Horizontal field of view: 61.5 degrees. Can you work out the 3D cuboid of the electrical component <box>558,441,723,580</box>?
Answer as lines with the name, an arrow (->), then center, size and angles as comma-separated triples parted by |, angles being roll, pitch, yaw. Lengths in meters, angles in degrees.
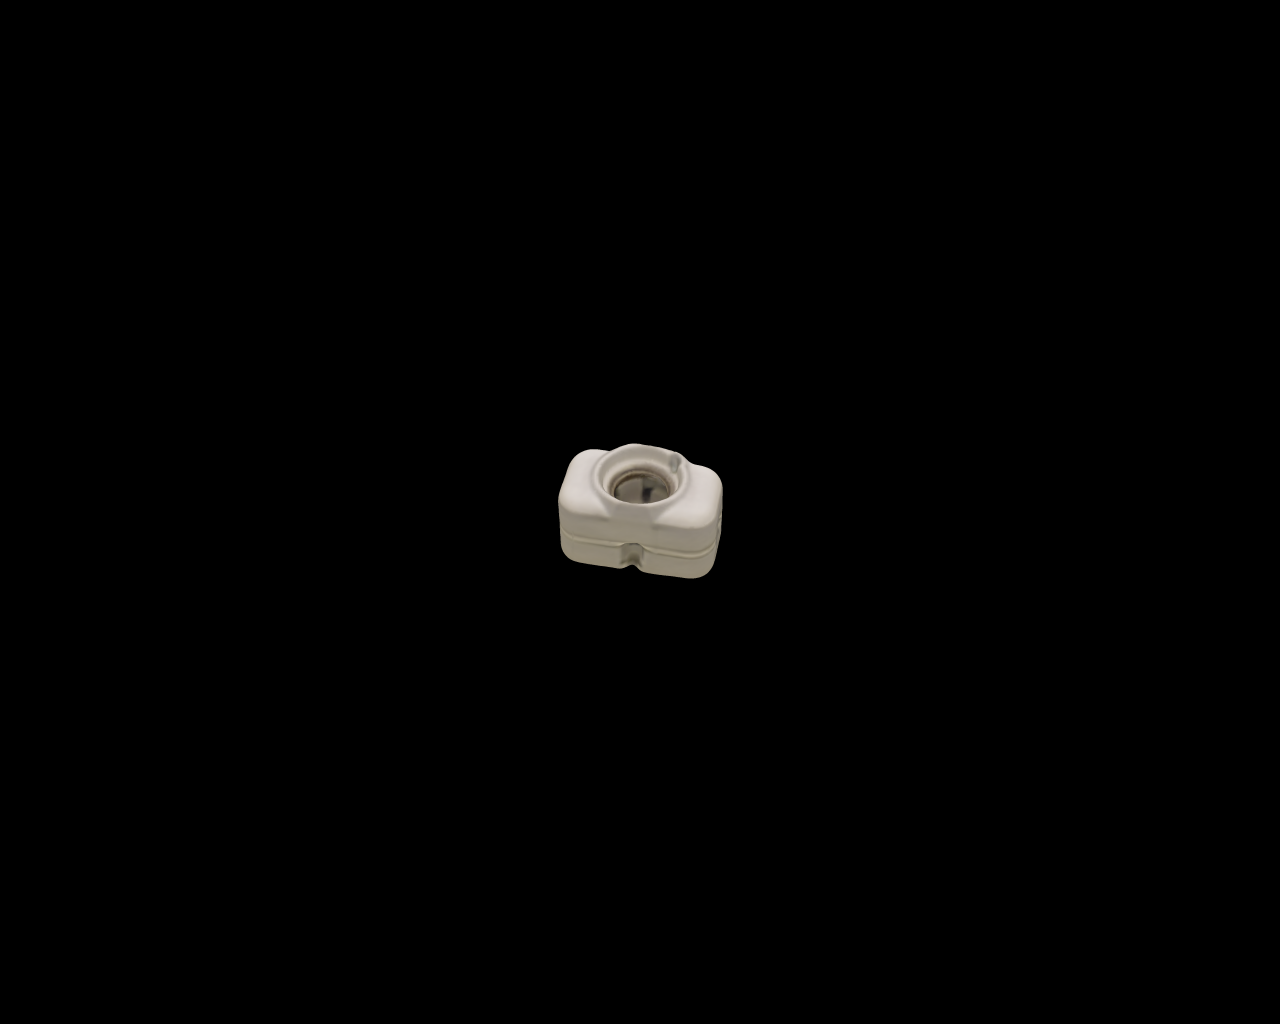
electrical component -> 0.001, -0.003, 0.650 | 0.095, 0.054, 0.059 | 9, -43, 8
